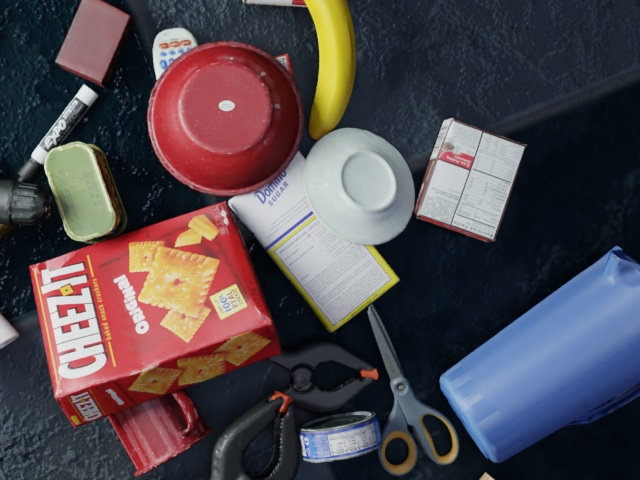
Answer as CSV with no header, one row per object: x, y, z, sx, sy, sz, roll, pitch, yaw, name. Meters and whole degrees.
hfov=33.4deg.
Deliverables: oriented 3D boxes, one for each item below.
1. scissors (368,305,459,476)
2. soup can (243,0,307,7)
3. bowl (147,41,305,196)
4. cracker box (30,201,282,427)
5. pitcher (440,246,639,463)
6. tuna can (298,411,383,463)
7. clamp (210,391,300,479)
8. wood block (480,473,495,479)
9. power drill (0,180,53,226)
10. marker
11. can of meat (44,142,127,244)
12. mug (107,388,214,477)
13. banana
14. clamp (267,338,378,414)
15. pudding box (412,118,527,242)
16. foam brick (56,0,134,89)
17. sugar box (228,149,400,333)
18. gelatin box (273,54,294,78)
0.072,0.169,1.121,0.096,0.016,0.201,-36,107,4,scissors
-0.027,-0.275,1.102,0.102,0.068,0.068,2,91,-5,soup can
-0.094,-0.127,1.068,0.162,0.055,0.162,0,85,-4,bowl
-0.164,0.068,1.051,0.213,0.072,0.164,-18,54,-5,cracker box
0.255,0.131,1.112,0.243,0.145,0.149,-33,81,-1,pitcher
0.020,0.203,1.104,0.086,0.086,0.034,-11,90,-5,tuna can
-0.071,0.258,1.081,0.164,0.036,0.210,34,80,-24,clamp
0.156,0.361,1.116,0.090,0.091,0.206,38,87,-5,wood block
-0.354,0.027,1.014,0.184,0.057,0.187,5,88,-3,power drill
-0.273,-0.108,1.105,0.020,0.020,0.121,37,87,-5,marker
-0.237,-0.048,1.077,0.057,0.084,0.102,-19,92,-4,can of meat
-0.161,0.177,1.076,0.093,0.117,0.081,-29,88,-38,mug
0.005,-0.196,1.086,0.070,0.037,0.198,2,117,29,banana
-0.027,0.135,1.122,0.171,0.039,0.120,-12,97,-10,clamp
0.159,-0.063,1.137,0.090,0.039,0.113,19,91,-6,pudding box
-0.229,-0.203,1.091,0.051,0.053,0.078,23,90,-5,foam brick
-0.007,0.001,1.119,0.093,0.048,0.176,-38,90,-5,sugar box
-0.068,-0.149,1.119,0.089,0.030,0.073,-12,90,-5,gelatin box
